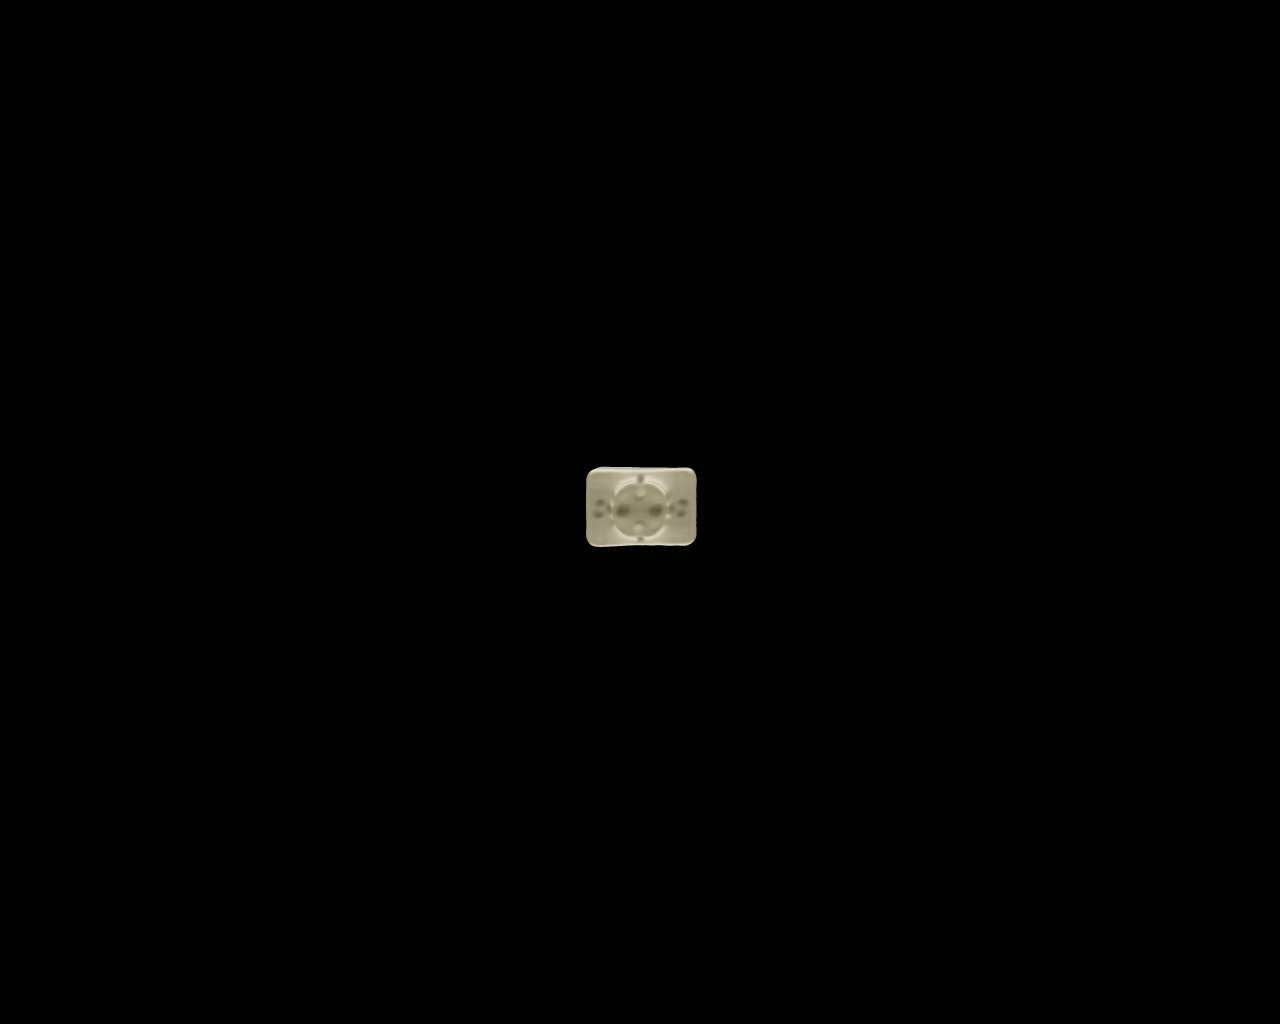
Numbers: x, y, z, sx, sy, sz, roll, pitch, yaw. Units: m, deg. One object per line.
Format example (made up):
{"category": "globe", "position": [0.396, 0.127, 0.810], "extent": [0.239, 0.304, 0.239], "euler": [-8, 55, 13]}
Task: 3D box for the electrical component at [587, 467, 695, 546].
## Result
{"category": "electrical component", "position": [0.001, -0.003, 0.650], "extent": [0.066, 0.047, 0.077], "euler": [0, 4, 2]}
